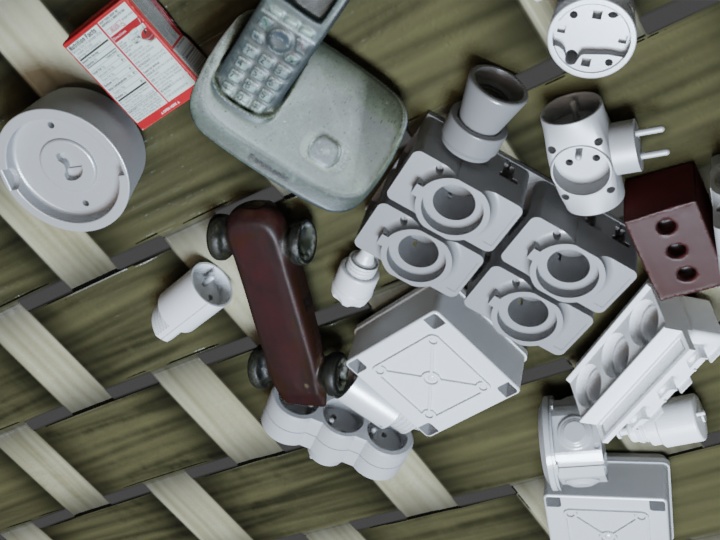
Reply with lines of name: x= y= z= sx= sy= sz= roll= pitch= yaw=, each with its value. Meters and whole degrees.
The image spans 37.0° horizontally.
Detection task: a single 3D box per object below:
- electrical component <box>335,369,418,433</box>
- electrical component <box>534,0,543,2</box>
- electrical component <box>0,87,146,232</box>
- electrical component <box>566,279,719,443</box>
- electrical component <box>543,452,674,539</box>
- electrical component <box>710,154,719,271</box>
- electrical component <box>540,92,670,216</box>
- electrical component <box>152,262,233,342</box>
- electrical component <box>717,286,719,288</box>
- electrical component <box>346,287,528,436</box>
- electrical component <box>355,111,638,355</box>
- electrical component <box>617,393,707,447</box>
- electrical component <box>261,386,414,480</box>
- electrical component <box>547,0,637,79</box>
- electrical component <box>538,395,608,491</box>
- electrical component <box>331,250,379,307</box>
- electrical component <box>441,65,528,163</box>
electrical component: x=0.023 y=0.118 z=0.959 sx=0.081 sy=0.043 sz=0.043 roll=35 pitch=129 yaw=-13
electrical component: x=0.129 y=-0.213 z=0.653 sx=0.077 sy=0.044 sz=0.079 roll=-17 pitch=122 yaw=28
electrical component: x=-0.221 y=-0.091 z=0.845 sx=0.108 sy=0.060 sz=0.108 roll=7 pitch=126 yaw=9
electrical component: x=0.225 y=0.071 z=0.846 sx=0.063 sy=0.078 sz=0.121 roll=10 pitch=134 yaw=-21
electrical component: x=0.226 y=0.220 z=0.975 sx=0.109 sy=0.056 sz=0.108 roll=-2 pitch=128 yaw=18
electrical component: x=0.266 y=-0.041 z=0.726 sx=0.050 sy=0.089 sz=0.055 roll=-6 pitch=126 yaw=21
electrical component: x=0.173 y=-0.083 z=0.748 sx=0.079 sy=0.044 sz=0.077 roll=-8 pitch=126 yaw=22
electrical component: x=-0.153 y=0.031 z=0.939 sx=0.043 sy=0.043 sz=0.081 roll=41 pitch=128 yaw=-18
electrical component: x=0.296 y=0.013 z=0.792 sx=0.062 sy=0.043 sz=0.043 roll=16 pitch=131 yaw=5
electrical component: x=0.064 y=0.072 z=0.900 sx=0.109 sy=0.056 sz=0.109 roll=43 pitch=127 yaw=-19
electrical component: x=0.102 y=-0.021 z=0.809 sx=0.186 sy=0.060 sz=0.105 roll=28 pitch=131 yaw=-8
electrical component: x=0.254 y=0.129 z=0.902 sx=0.078 sy=0.040 sz=0.040 roll=-17 pitch=122 yaw=28
electrical component: x=-0.026 y=0.157 z=0.999 sx=0.138 sy=0.052 sz=0.073 roll=22 pitch=131 yaw=-2
electrical component: x=0.150 y=-0.159 z=0.691 sx=0.055 sy=0.047 sz=0.055 roll=8 pitch=130 yaw=10
electrical component: x=0.181 y=0.145 z=0.912 sx=0.051 sy=0.080 sz=0.080 roll=-7 pitch=126 yaw=15
electrical component: x=0.000 y=0.000 z=0.874 sx=0.035 sy=0.035 sz=0.061 roll=22 pitch=129 yaw=-2
electrical component: x=0.086 y=-0.109 z=0.752 sx=0.045 sy=0.045 sz=0.055 roll=24 pitch=132 yaw=-4
